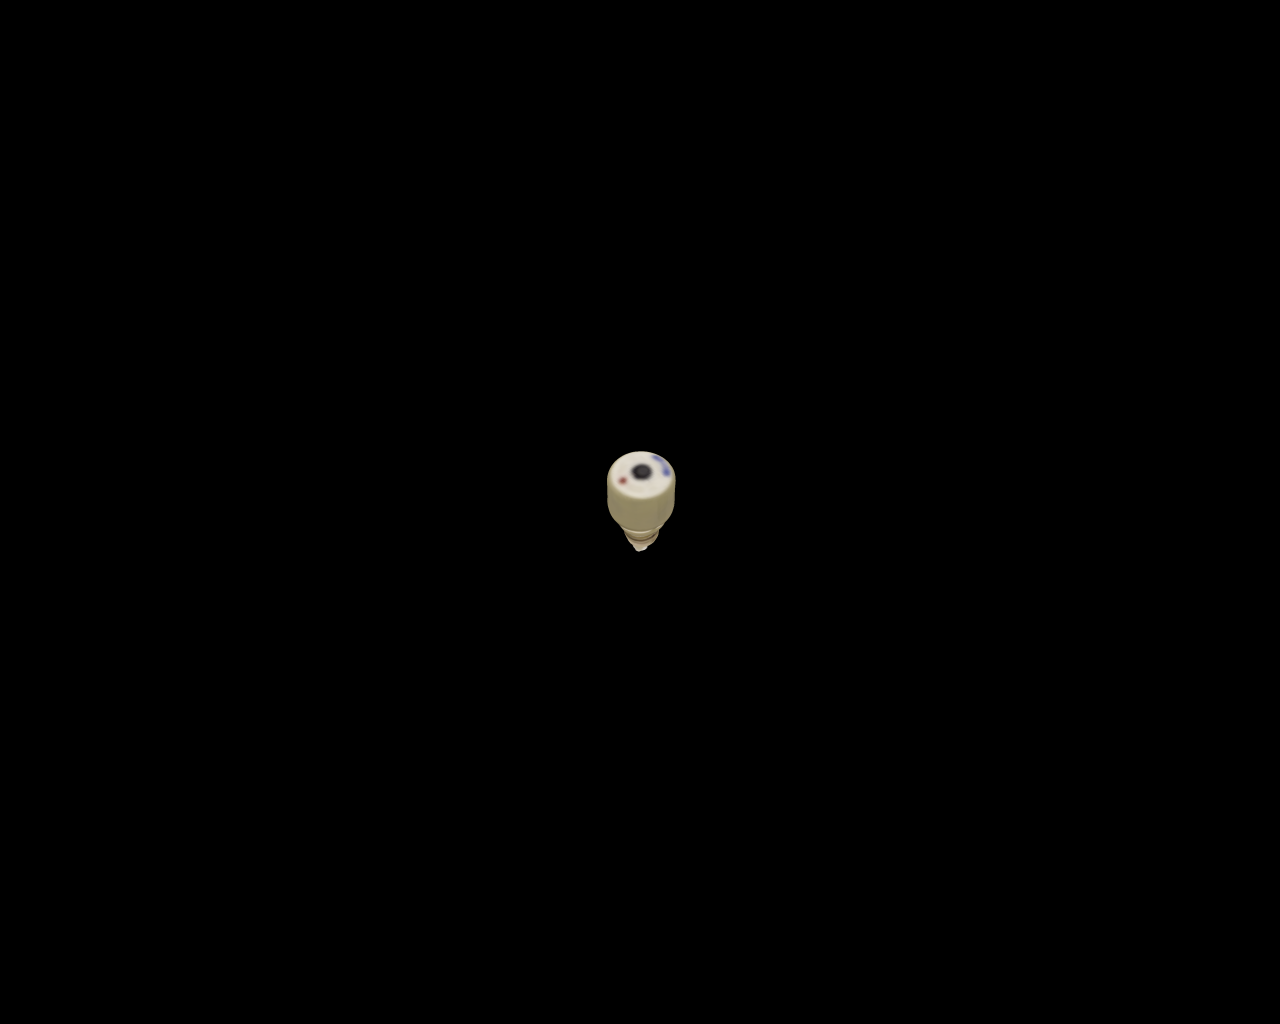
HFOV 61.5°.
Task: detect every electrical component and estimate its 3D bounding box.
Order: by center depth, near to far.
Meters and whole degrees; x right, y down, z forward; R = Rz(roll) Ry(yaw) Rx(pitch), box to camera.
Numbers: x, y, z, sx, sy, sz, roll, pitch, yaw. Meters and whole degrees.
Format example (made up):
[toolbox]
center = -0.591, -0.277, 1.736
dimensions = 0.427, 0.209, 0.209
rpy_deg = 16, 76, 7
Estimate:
[electrical component]
center = 0.001, -0.003, 0.650
dimensions = 0.040, 0.040, 0.078
rpy_deg = 0, -38, 0
